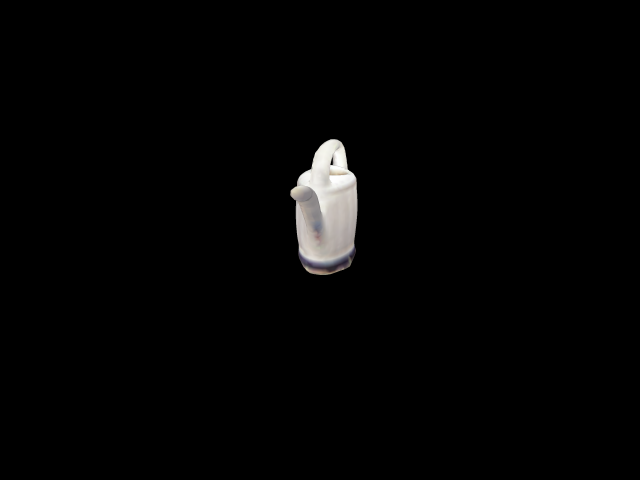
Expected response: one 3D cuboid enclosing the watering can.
[{"bbox_3d":[0.003,-0.043,0.850,0.104,0.221,0.353,4,21,12],"label":"watering can"}]
